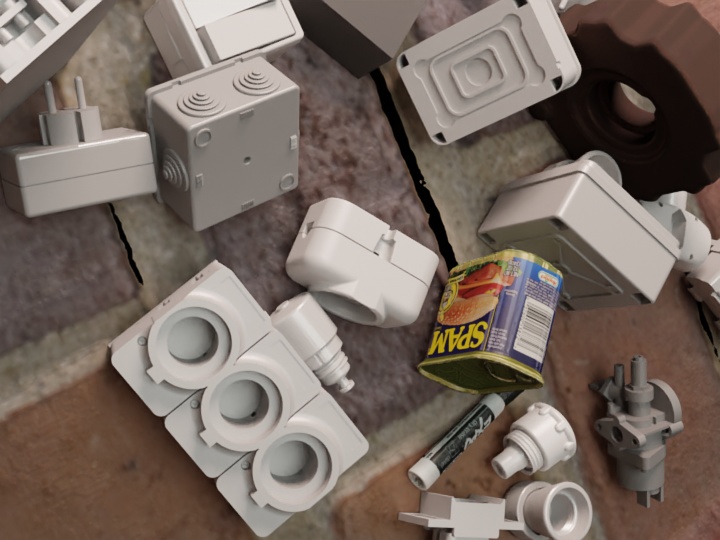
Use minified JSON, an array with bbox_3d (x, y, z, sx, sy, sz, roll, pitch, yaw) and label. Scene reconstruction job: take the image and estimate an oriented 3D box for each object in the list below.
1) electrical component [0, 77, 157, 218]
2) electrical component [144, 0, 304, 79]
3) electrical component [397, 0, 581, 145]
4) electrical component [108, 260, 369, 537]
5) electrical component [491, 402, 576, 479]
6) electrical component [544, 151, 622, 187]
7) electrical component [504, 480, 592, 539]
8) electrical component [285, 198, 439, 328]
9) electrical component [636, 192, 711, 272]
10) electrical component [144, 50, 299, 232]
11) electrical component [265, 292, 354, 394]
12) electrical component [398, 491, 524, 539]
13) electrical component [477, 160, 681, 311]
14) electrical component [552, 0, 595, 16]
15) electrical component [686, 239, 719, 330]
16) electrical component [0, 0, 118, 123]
[{"bbox_3d":[-0.176,-0.079,0.659,0.083,0.047,0.075,-15,108,-29],"label":"electrical component"},{"bbox_3d":[-0.085,-0.167,0.724,0.096,0.061,0.061,-29,97,-29],"label":"electrical component"},{"bbox_3d":[0.095,-0.149,0.787,0.078,0.113,0.057,64,30,-7],"label":"electrical component"},{"bbox_3d":[-0.076,0.080,0.679,0.089,0.062,0.150,-39,102,-8],"label":"electrical component"},{"bbox_3d":[0.127,0.133,0.807,0.062,0.048,0.048,-31,98,-22],"label":"electrical component"},{"bbox_3d":[0.173,-0.067,0.854,0.045,0.055,0.045,4,81,-28],"label":"electrical component"},{"bbox_3d":[0.138,0.179,0.799,0.045,0.055,0.045,5,79,-28],"label":"electrical component"},{"bbox_3d":[0.000,0.000,0.751,0.095,0.054,0.059,30,70,-22],"label":"electrical component"},{"bbox_3d":[0.253,-0.047,0.901,0.077,0.043,0.079,19,75,-25],"label":"electrical component"},{"bbox_3d":[-0.085,-0.082,0.692,0.100,0.099,0.048,-27,51,-29],"label":"electrical component"},{"bbox_3d":[-0.032,0.051,0.734,0.040,0.040,0.078,-44,104,-26],"label":"electrical component"},{"bbox_3d":[0.071,0.193,0.769,0.081,0.042,0.063,8,82,-26],"label":"electrical component"},{"bbox_3d":[0.164,-0.022,0.812,0.109,0.109,0.056,39,69,-18],"label":"electrical component"},{"bbox_3d":[0.165,-0.233,0.871,0.077,0.043,0.079,49,38,-14],"label":"electrical component"},{"bbox_3d":[0.342,0.032,0.925,0.063,0.079,0.121,-42,105,-4],"label":"electrical component"},{"bbox_3d":[-0.195,-0.132,0.587,0.060,0.186,0.105,47,64,-15],"label":"electrical component"}]
